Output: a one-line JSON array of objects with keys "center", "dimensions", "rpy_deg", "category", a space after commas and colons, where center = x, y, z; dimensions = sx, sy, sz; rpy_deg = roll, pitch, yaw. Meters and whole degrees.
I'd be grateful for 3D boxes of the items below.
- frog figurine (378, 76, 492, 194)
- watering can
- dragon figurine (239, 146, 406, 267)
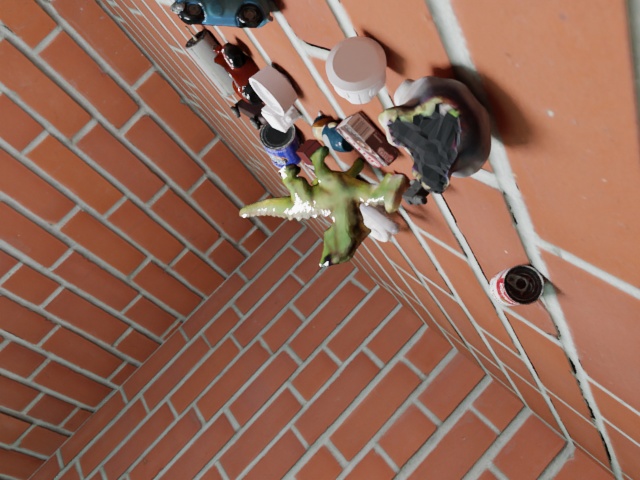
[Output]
[{"center": [0.150, -0.143, 0.640], "dimensions": [0.138, 0.120, 0.162], "rpy_deg": [35, -150, 5], "category": "frog figurine"}, {"center": [0.106, -0.083, 1.310], "dimensions": [0.224, 0.104, 0.346], "rpy_deg": [45, 176, -1], "category": "watering can"}, {"center": [0.003, -0.056, 1.121], "dimensions": [0.121, 0.406, 0.248], "rpy_deg": [32, -144, -51], "category": "dragon figurine"}]
